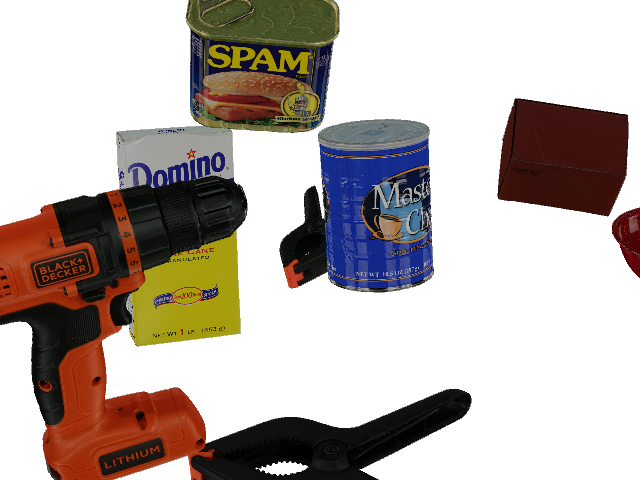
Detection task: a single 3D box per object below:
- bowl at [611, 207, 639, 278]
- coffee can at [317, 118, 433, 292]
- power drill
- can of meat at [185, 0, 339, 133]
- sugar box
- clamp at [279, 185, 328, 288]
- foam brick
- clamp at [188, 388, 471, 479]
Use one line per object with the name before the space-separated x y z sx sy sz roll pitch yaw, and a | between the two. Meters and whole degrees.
bowl | 0.395 0.017 1.153 0.162 0.055 0.162 0 26 0
coffee can | 0.053 -0.035 0.999 0.103 0.140 0.103 -4 18 1
power drill | -0.125 0.056 0.675 0.184 0.188 0.057 -15 29 -12
can of meat | -0.042 -0.123 0.739 0.102 0.057 0.084 4 -43 -4
sugar box | -0.118 -0.005 0.893 0.093 0.176 0.048 -6 16 -17
clamp | 0.015 -0.009 1.202 0.120 0.039 0.171 -5 37 27
foam brick | 0.163 -0.056 0.720 0.078 0.051 0.053 10 -30 4
clamp | 0.014 0.154 0.751 0.210 0.036 0.164 3 29 10
